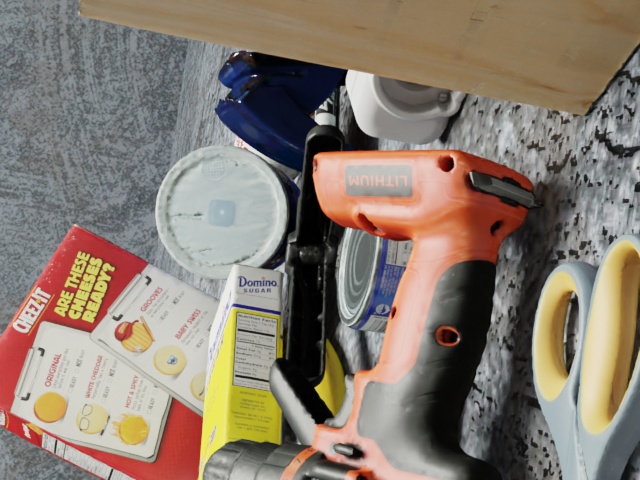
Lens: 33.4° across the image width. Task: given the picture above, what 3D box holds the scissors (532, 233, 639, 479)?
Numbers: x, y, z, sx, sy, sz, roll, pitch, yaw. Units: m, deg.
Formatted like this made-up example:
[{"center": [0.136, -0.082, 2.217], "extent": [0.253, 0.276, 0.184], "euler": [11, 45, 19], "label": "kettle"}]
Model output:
[{"center": [0.090, 0.093, 0.389], "extent": [0.096, 0.016, 0.202], "euler": [-131, 52, -75], "label": "scissors"}]

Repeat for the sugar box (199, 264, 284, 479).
[{"center": [-0.057, 0.112, 0.762], "extent": [0.176, 0.048, 0.093], "euler": [-95, 20, -44], "label": "sugar box"}]

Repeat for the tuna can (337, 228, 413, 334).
[{"center": [0.037, 0.013, 0.630], "extent": [0.086, 0.033, 0.086], "euler": [-171, 90, -77], "label": "tuna can"}]

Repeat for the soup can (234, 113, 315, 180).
[{"center": [-0.037, -0.110, 0.966], "extent": [0.068, 0.068, 0.102], "euler": [-95, 18, -48], "label": "soup can"}]

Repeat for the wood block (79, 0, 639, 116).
[{"center": [0.021, -0.125, 0.407], "extent": [0.090, 0.206, 0.091], "euler": [116, 159, -54], "label": "wood block"}]

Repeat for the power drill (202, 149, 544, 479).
[{"center": [0.021, 0.055, 0.485], "extent": [0.185, 0.057, 0.187], "euler": [3, 83, 45], "label": "power drill"}]

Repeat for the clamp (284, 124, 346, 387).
[{"center": [-0.005, 0.001, 0.746], "extent": [0.210, 0.036, 0.164], "euler": [-103, 19, -83], "label": "clamp"}]

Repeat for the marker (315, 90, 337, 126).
[{"center": [0.005, -0.116, 0.892], "extent": [0.020, 0.020, 0.121], "euler": [120, 155, -58], "label": "marker"}]

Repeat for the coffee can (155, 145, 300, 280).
[{"center": [-0.068, -0.020, 0.874], "extent": [0.140, 0.103, 0.103], "euler": [6, -87, -85], "label": "coffee can"}]

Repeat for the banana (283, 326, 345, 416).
[{"center": [-0.009, 0.101, 0.763], "extent": [0.198, 0.037, 0.070], "euler": [-110, 32, -65], "label": "banana"}]

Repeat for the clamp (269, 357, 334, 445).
[{"center": [0.019, 0.121, 0.534], "extent": [0.120, 0.039, 0.171], "euler": [-17, 61, 43], "label": "clamp"}]

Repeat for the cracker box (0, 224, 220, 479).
[{"center": [-0.145, 0.111, 0.859], "extent": [0.164, 0.213, 0.072], "euler": [-64, 2, -29], "label": "cracker box"}]
